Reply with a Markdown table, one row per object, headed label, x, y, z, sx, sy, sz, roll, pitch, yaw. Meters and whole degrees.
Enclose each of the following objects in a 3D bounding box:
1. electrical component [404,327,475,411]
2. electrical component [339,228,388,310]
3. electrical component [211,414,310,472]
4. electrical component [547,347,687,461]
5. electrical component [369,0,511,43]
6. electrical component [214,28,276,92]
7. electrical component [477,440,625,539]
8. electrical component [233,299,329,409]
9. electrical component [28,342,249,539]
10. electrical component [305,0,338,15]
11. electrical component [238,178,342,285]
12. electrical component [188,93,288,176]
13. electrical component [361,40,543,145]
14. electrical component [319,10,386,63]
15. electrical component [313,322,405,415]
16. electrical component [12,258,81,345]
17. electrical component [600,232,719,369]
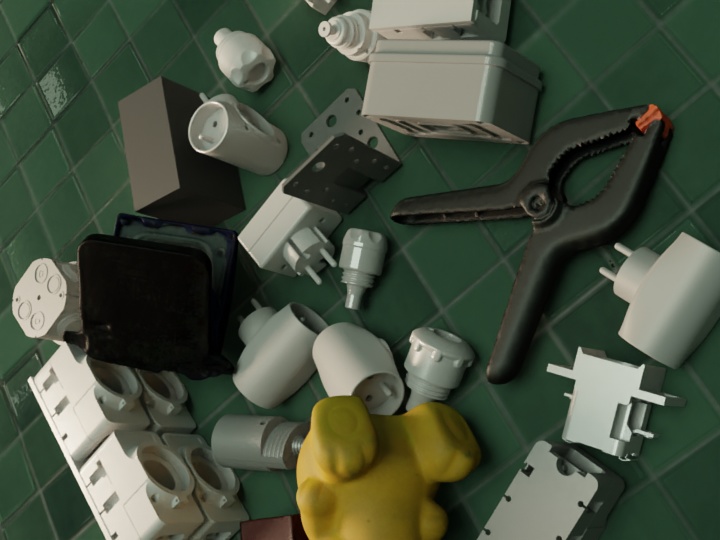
| label | x | y | z | sx | sy | sz | roll | pitch | yaw |
| --- | --- | --- | --- | --- | --- | --- | --- | --- | --- |
| electrical component | 0.052 | 0.075 | 0.775 | 0.048 | 0.048 | 0.062 | 29 | 104 | 35 |
| electrical component | 0.000 | 0.000 | 0.830 | 0.035 | 0.035 | 0.061 | 11 | 89 | 35 |
| electrical component | -0.072 | 0.136 | 0.845 | 0.081 | 0.043 | 0.043 | -2 | 79 | 34 |
| electrical component | 0.163 | 0.087 | 0.698 | 0.081 | 0.042 | 0.063 | 15 | 91 | 36 |
| electrical component | 0.070 | -0.246 | 0.817 | 0.089 | 0.062 | 0.150 | 4 | 83 | 35 |
| electrical component | -0.104 | -0.187 | 0.934 | 0.043 | 0.043 | 0.062 | -51 | 57 | 15 |
| electrical component | 0.124 | 0.161 | 0.700 | 0.050 | 0.056 | 0.089 | 35 | 101 | 34 |
| electrical component | -0.071 | 0.056 | 0.861 | 0.077 | 0.043 | 0.079 | -51 | 57 | 15 |
| electrical component | -0.178 | 0.143 | 0.878 | 0.060 | 0.105 | 0.186 | -47 | 59 | 17 |
| electrical component | -0.045 | -0.249 | 0.899 | 0.048 | 0.055 | 0.066 | -48 | 58 | 16 |
| electrical component | -0.046 | -0.021 | 0.858 | 0.065 | 0.047 | 0.076 | -50 | 58 | 16 |
| electrical component | -0.110 | -0.121 | 0.903 | 0.044 | 0.077 | 0.079 | -47 | 58 | 18 |
| electrical component | 0.067 | -0.130 | 0.786 | 0.113 | 0.078 | 0.057 | 9 | 88 | 35 |
| electrical component | -0.001 | -0.185 | 0.847 | 0.040 | 0.078 | 0.040 | 3 | 95 | 42 |
| electrical component | -0.002 | 0.091 | 0.802 | 0.077 | 0.044 | 0.079 | -132 | 38 | -56 |
| electrical component | -0.280 | 0.029 | 1.003 | 0.080 | 0.051 | 0.080 | -8 | 76 | 33 |
| electrical component | 0.191 | 0.011 | 0.693 | 0.079 | 0.043 | 0.077 | 36 | 101 | 34 |
